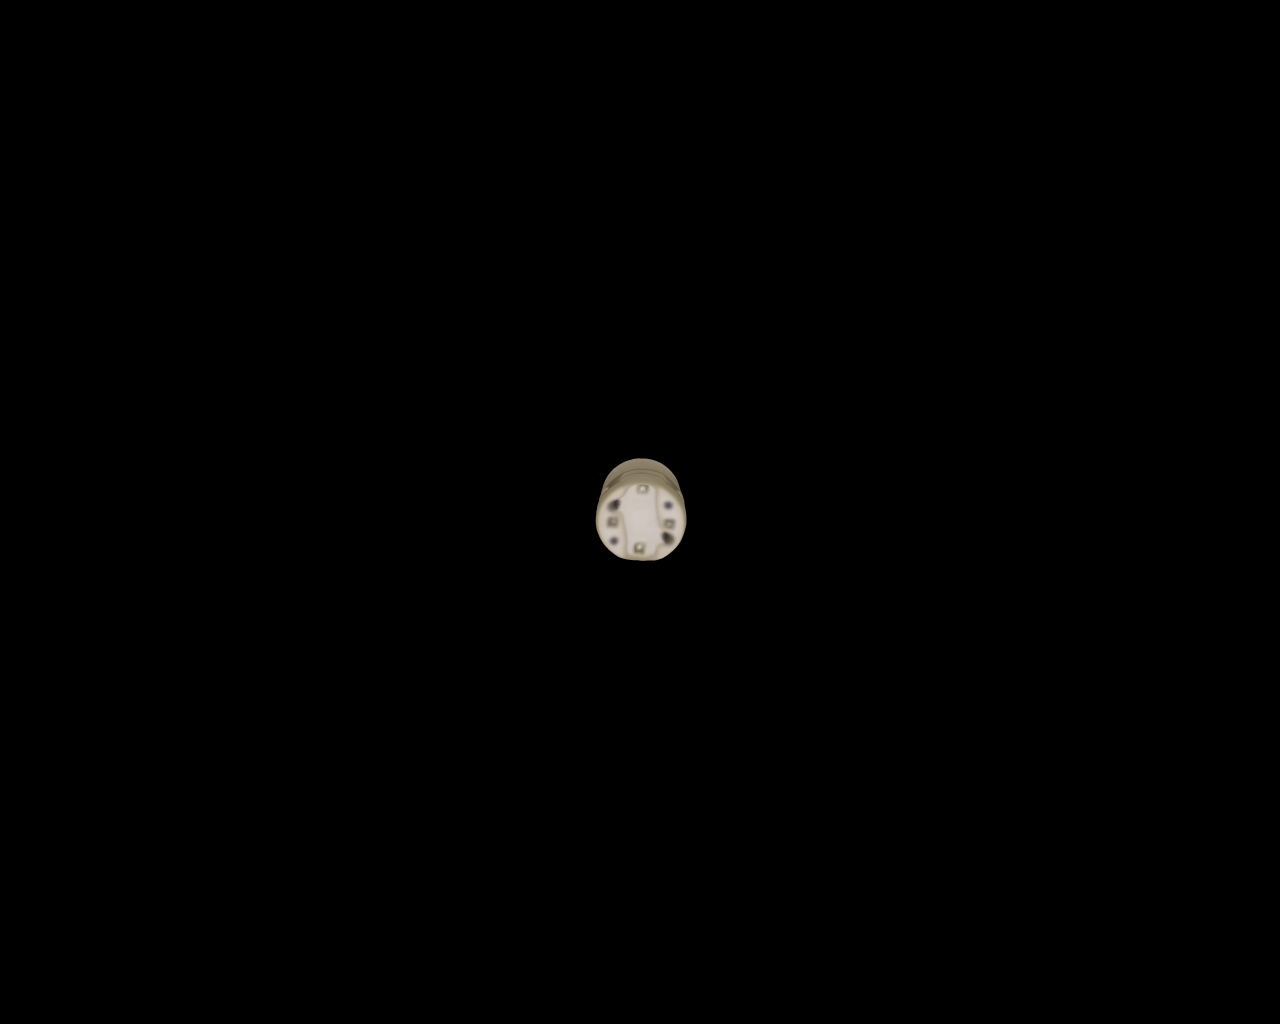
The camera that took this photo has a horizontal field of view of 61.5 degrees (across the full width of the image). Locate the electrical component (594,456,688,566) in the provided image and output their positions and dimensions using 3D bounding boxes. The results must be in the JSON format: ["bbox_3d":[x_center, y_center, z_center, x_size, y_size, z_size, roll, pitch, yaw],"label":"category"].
[{"bbox_3d":[0.001,-0.003,0.650,0.055,0.055,0.047,0,24,0],"label":"electrical component"}]
